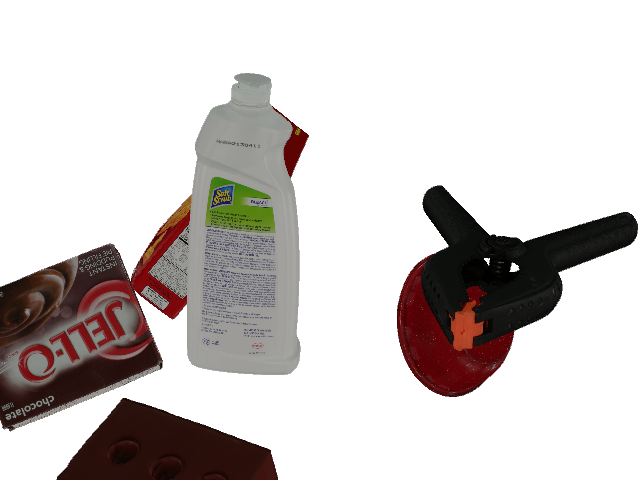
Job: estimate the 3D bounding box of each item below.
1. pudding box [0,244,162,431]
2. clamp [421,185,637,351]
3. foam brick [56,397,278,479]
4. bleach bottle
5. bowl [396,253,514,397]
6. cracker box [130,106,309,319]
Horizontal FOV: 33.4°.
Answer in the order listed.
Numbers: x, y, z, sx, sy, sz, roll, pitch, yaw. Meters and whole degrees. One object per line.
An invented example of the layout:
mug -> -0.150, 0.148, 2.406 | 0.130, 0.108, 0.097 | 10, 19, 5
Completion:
pudding box -> -0.174, 0.066, 0.719 | 0.113, 0.090, 0.039 | -23, -11, -10
clamp -> 0.119, 0.013, 0.756 | 0.165, 0.036, 0.209 | 12, 29, 26
foam brick -> -0.062, 0.112, 0.455 | 0.078, 0.051, 0.053 | 14, 42, 23
bleach bottle -> -0.057, -0.012, 0.884 | 0.102, 0.251, 0.068 | 4, 24, -4
bowl -> 0.160, 0.090, 1.162 | 0.161, 0.162, 0.055 | 0, -6, -38
cracker box -> -0.114, -0.036, 1.199 | 0.072, 0.214, 0.164 | 38, 25, -10
